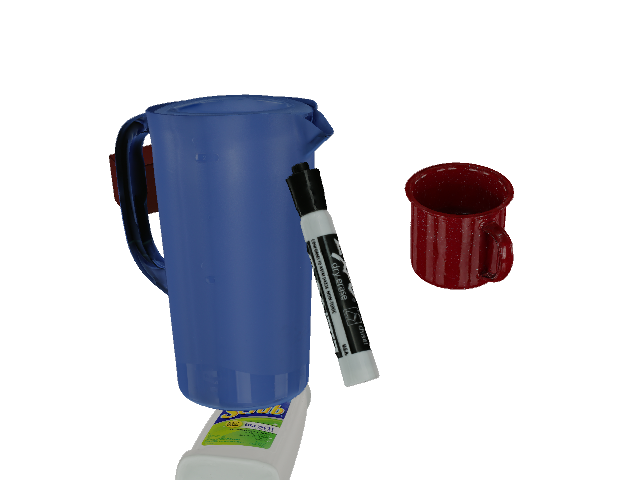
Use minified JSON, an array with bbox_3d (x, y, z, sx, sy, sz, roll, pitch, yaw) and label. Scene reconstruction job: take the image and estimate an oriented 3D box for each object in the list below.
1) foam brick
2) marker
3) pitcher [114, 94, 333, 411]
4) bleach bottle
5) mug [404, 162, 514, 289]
[{"bbox_3d":[-0.166,-0.063,1.074,0.078,0.053,0.051,-17,30,-22],"label":"foam brick"},{"bbox_3d":[0.005,0.017,0.564,0.020,0.121,0.020,-16,-9,-3],"label":"marker"},{"bbox_3d":[-0.076,0.005,0.855,0.144,0.243,0.149,-7,14,-22],"label":"pitcher"},{"bbox_3d":[-0.068,0.185,1.081,0.102,0.068,0.250,3,19,6],"label":"bleach bottle"},{"bbox_3d":[0.127,-0.006,0.929,0.093,0.081,0.117,-21,38,-26],"label":"mug"}]
